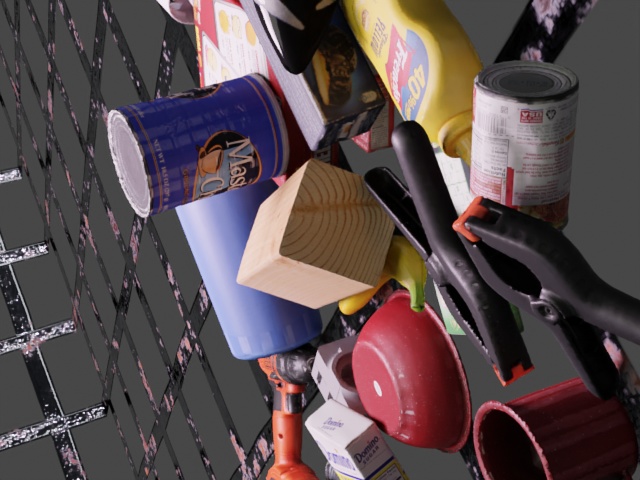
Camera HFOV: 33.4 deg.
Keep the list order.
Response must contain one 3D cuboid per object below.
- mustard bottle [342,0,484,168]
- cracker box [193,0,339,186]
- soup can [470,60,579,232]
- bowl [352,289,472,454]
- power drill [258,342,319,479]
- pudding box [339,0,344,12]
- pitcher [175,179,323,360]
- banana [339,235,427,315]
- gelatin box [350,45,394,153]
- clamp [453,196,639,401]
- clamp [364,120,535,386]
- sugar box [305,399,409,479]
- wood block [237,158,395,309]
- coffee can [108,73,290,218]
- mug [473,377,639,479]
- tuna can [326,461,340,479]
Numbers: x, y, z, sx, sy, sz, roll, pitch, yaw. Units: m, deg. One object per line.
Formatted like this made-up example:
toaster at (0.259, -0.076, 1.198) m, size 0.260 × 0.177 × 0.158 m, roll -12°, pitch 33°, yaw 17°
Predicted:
mustard bottle at (0.078, -0.131, 0.793) m, size 0.096 × 0.058 × 0.192 m, roll 106°, pitch 144°, yaw -55°
cracker box at (-0.056, -0.175, 1.075) m, size 0.214 × 0.072 × 0.164 m, roll 48°, pitch 148°, yaw 45°
soup can at (0.134, -0.060, 0.707) m, size 0.069 × 0.068 × 0.102 m, roll 43°, pitch 143°, yaw 52°
bowl at (0.075, 0.130, 0.995) m, size 0.162 × 0.055 × 0.162 m, roll 48°, pitch 147°, yaw 46°
power drill at (-0.028, 0.209, 1.246) m, size 0.185 × 0.057 × 0.187 m, roll 169°, pitch 100°, yaw -75°
pudding box at (0.006, -0.250, 0.920) m, size 0.090 × 0.039 × 0.113 m, roll 34°, pitch 137°, yaw 56°
pitcher at (-0.079, 0.003, 1.203) m, size 0.145 × 0.149 × 0.243 m, roll -10°, pitch 99°, yaw 53°
banana at (0.055, 0.031, 0.973) m, size 0.198 × 0.037 × 0.069 m, roll 162°, pitch 128°, yaw -74°
gelatin box at (0.033, -0.129, 0.949) m, size 0.089 × 0.030 × 0.073 m, roll 46°, pitch 145°, yaw 49°
clamp at (0.162, 0.035, 0.672) m, size 0.171 × 0.039 × 0.120 m, roll 42°, pitch 148°, yaw -10°
clamp at (0.097, 0.013, 0.819) m, size 0.210 × 0.036 × 0.165 m, roll 61°, pitch 172°, yaw -2°
sugar box at (0.058, 0.245, 1.052) m, size 0.176 × 0.048 × 0.093 m, roll 57°, pitch 163°, yaw -20°
wood block at (-0.007, 0.001, 0.987) m, size 0.206 × 0.090 × 0.090 m, roll 147°, pitch 142°, yaw -73°
coffee can at (-0.113, -0.089, 0.993) m, size 0.103 × 0.140 × 0.103 m, roll 48°, pitch 148°, yaw 44°
mug at (0.173, 0.152, 0.742) m, size 0.117 × 0.081 × 0.093 m, roll 49°, pitch 147°, yaw 46°
tuna can at (0.040, 0.286, 1.212) m, size 0.086 × 0.033 × 0.086 m, roll 48°, pitch 147°, yaw 47°
